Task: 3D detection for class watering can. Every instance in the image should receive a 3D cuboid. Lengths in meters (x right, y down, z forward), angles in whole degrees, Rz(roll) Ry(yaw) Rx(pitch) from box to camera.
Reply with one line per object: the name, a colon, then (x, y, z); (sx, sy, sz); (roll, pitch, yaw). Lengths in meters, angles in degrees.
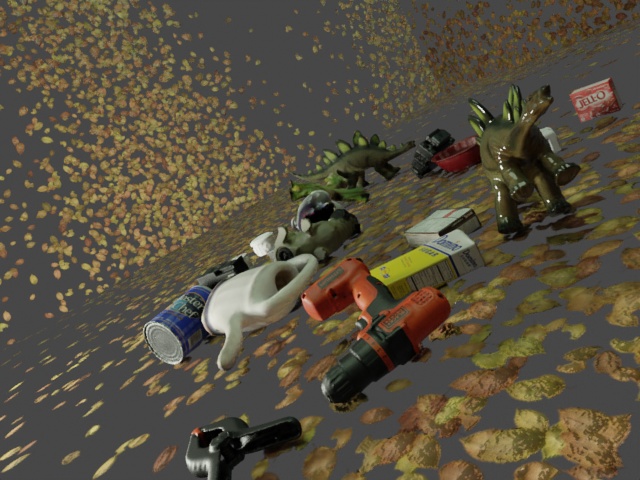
watering can: (-0.135, 0.126, 0.946); (0.222, 0.103, 0.354); (-21, 15, 37)

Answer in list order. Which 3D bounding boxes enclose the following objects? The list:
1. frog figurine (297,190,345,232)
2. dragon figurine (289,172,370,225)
frog figurine: (0.004, -0.069, 1.379); (0.122, 0.136, 0.162); (-8, 16, 10)
dragon figurine: (0.033, -0.132, 1.596); (0.243, 0.120, 0.417); (-9, 24, 0)
